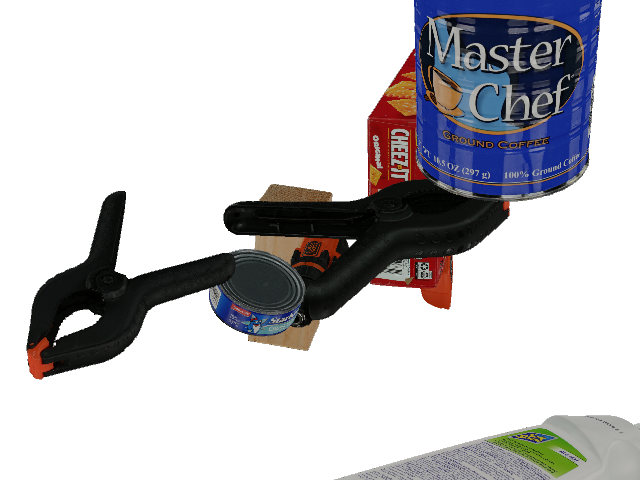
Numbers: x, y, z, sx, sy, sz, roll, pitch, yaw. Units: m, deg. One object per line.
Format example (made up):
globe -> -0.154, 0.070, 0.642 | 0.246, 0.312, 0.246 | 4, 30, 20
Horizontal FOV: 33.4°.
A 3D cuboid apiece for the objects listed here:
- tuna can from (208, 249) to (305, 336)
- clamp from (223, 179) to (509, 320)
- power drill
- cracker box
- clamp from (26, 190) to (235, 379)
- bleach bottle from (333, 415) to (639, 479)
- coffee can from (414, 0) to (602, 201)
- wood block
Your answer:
tuna can -> -0.059, 0.049, 0.986 | 0.086, 0.034, 0.086 | 14, 36, -11
clamp -> 0.041, -0.013, 0.779 | 0.209, 0.036, 0.165 | -18, 31, -25
power drill -> 0.054, 0.040, 1.202 | 0.188, 0.057, 0.184 | 1, 29, 10
cracker box -> 0.101, -0.075, 1.015 | 0.072, 0.164, 0.213 | 5, 27, 15
clamp -> -0.160, 0.030, 0.790 | 0.120, 0.039, 0.171 | 33, 50, 26
bleach bottle -> 0.111, 0.148, 0.595 | 0.250, 0.068, 0.103 | -10, 21, -32
coffee can -> 0.103, -0.108, 0.595 | 0.103, 0.140, 0.103 | -3, 35, 2
wood block -> -0.043, 0.036, 1.489 | 0.090, 0.206, 0.090 | 9, 22, 7
